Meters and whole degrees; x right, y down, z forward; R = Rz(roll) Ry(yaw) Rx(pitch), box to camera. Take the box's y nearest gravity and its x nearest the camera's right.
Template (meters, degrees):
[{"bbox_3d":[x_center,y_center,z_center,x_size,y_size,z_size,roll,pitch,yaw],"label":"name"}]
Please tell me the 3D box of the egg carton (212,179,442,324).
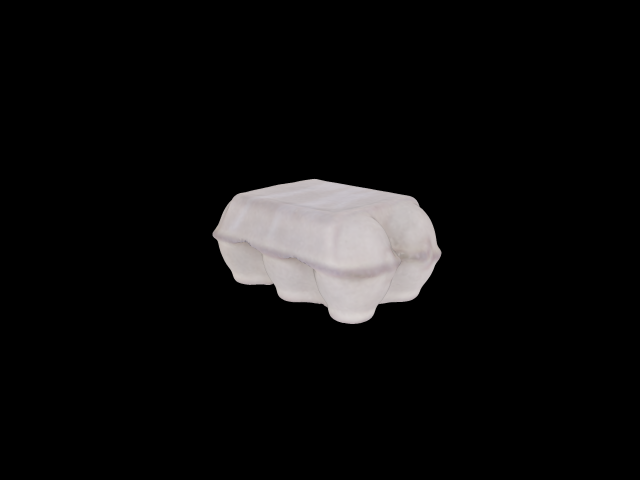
[{"bbox_3d":[0.004,0.001,0.400,0.149,0.069,0.107,14,22,40],"label":"egg carton"}]
